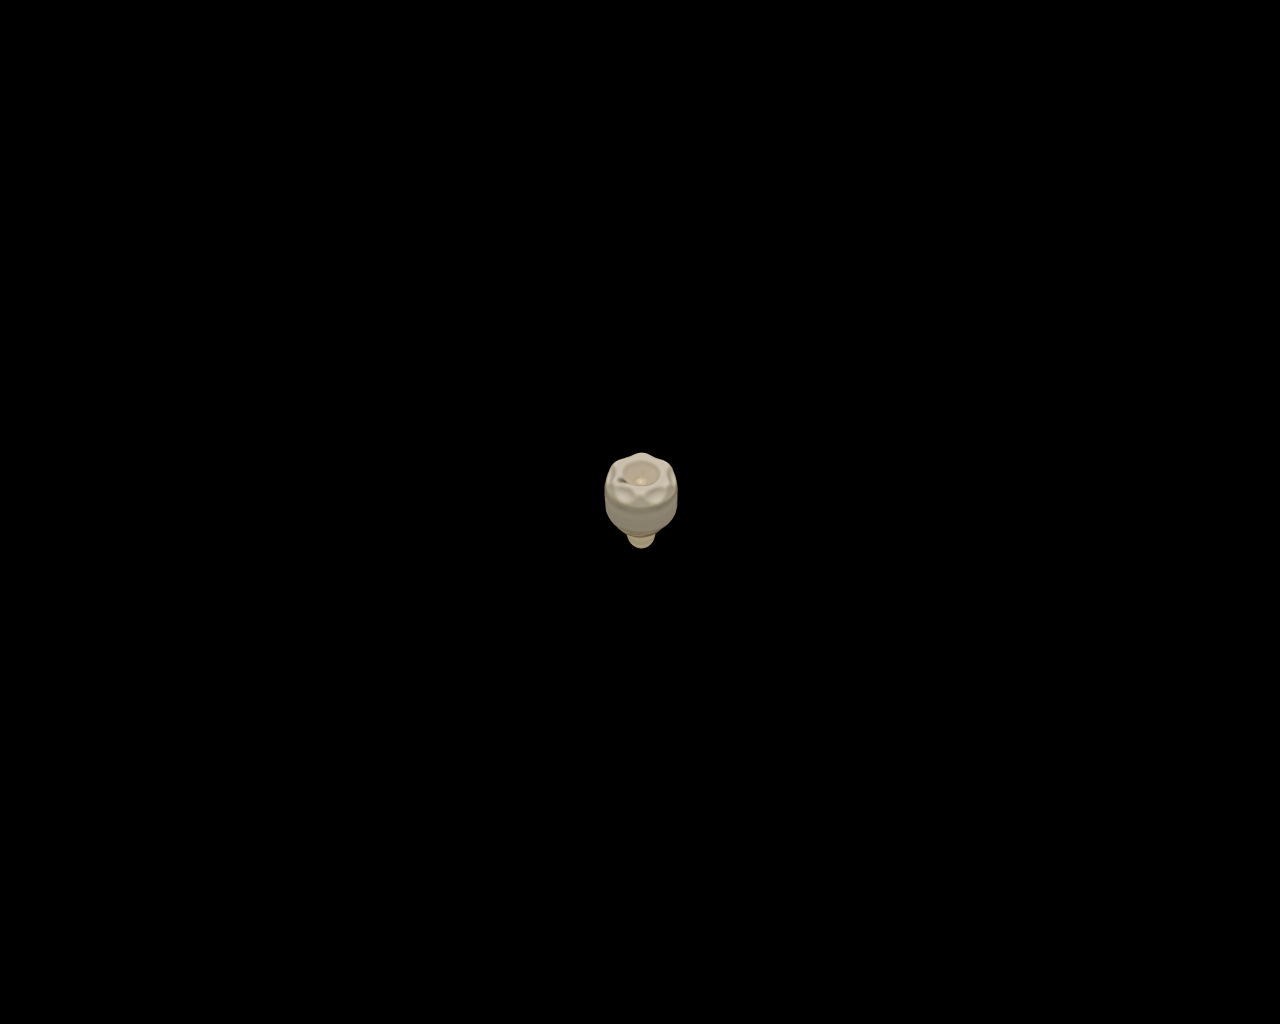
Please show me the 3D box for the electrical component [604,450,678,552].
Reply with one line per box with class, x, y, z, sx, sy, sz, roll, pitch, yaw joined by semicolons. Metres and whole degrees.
electrical component;0.001;-0.003;0.650;0.043;0.043;0.062;0;-44;0
